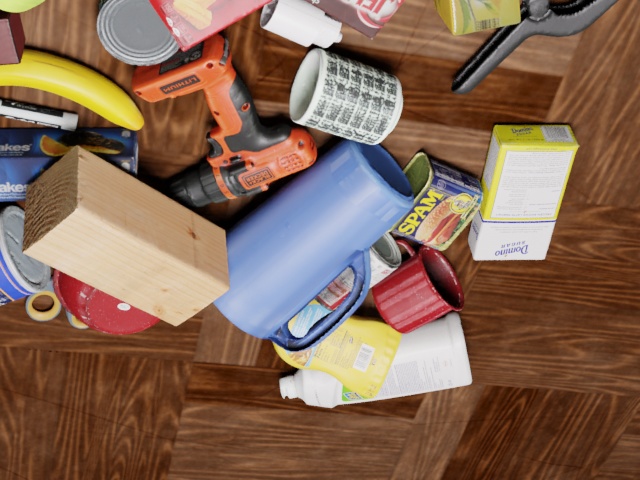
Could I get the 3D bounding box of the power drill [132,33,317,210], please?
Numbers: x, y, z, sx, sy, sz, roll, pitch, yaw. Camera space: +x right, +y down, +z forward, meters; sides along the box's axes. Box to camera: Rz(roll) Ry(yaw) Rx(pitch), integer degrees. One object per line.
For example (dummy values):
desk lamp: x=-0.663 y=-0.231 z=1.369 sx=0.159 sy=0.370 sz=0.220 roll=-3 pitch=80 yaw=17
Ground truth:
power drill: x=-0.120 y=-0.119 z=1.139 sx=0.185 sy=0.057 sz=0.187 roll=-21 pitch=132 yaw=17

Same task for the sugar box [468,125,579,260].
sugar box: x=0.235 y=-0.053 z=1.252 sx=0.093 sy=0.048 sz=0.176 roll=0 pitch=134 yaw=-8

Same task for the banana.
banana: x=-0.273 y=-0.160 z=1.098 sx=0.197 sy=0.037 sz=0.070 roll=11 pitch=145 yaw=-15

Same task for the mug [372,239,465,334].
mug: x=0.111 y=0.053 z=1.308 sx=0.082 sy=0.093 sz=0.117 roll=-32 pitch=97 yaw=25

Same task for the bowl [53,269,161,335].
bowl: x=-0.233 y=0.061 z=1.266 sx=0.162 sy=0.055 sz=0.162 roll=-8 pitch=131 yaw=-10

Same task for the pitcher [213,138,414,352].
pitcher: x=-0.008 y=0.001 z=1.206 sx=0.243 sy=0.145 sz=0.149 roll=-40 pitch=121 yaw=21

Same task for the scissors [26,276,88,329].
scissors: x=-0.316 y=0.034 z=1.271 sx=0.096 sy=0.016 sz=0.202 roll=-7 pitch=131 yaw=-2

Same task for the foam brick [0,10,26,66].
foam brick: x=-0.333 y=-0.202 z=1.039 sx=0.078 sy=0.053 sz=0.051 roll=-5 pitch=131 yaw=-3

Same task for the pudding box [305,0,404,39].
pudding box: x=0.033 y=-0.262 z=1.046 sx=0.113 sy=0.039 sz=0.090 roll=25 pitch=123 yaw=-26

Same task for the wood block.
wood block: x=-0.201 y=0.000 z=1.127 sx=0.090 sy=0.091 sz=0.205 roll=-34 pitch=135 yaw=27

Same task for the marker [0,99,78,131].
marker: x=-0.317 y=-0.135 z=1.122 sx=0.121 sy=0.020 sz=0.020 roll=11 pitch=128 yaw=-16

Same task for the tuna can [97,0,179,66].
tuna can: x=-0.177 y=-0.218 z=1.059 sx=0.086 sy=0.034 sz=0.086 roll=-4 pitch=131 yaw=-5

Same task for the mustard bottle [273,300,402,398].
mustard bottle: x=-0.001 y=0.119 z=1.338 sx=0.191 sy=0.058 sz=0.096 roll=23 pitch=97 yaw=-1

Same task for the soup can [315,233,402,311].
soup can: x=0.039 y=0.031 z=1.279 sx=0.102 sy=0.068 sz=0.068 roll=-38 pitch=126 yaw=27

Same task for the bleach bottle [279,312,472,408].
bleach bottle: x=0.069 y=0.167 z=1.411 sx=0.251 sy=0.068 sz=0.102 roll=-11 pitch=128 yaw=6

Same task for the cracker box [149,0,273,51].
cracker box: x=-0.077 y=-0.293 z=0.957 sx=0.214 sy=0.072 sz=0.164 roll=-26 pitch=111 yaw=16

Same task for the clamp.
clamp: x=0.216 y=-0.235 z=1.095 sx=0.210 sy=0.036 sz=0.164 roll=-9 pitch=128 yaw=1

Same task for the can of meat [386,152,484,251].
can of meat: x=0.129 y=-0.042 z=1.240 sx=0.083 sy=0.057 sz=0.102 roll=20 pitch=126 yaw=-26

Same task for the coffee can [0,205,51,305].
coffee can: x=-0.391 y=0.032 z=1.202 sx=0.140 sy=0.103 sz=0.102 roll=-20 pitch=130 yaw=9
